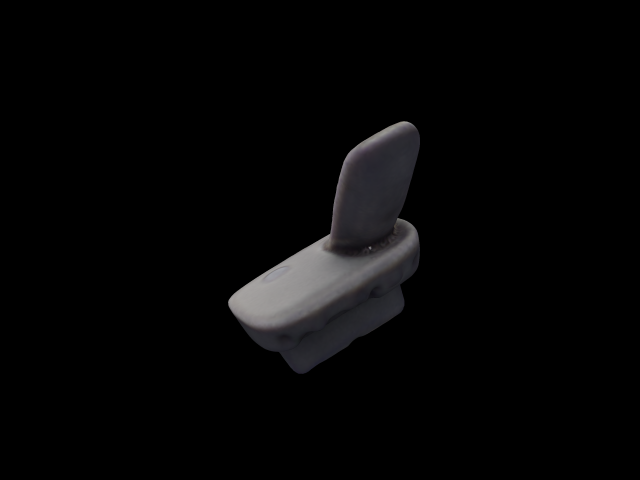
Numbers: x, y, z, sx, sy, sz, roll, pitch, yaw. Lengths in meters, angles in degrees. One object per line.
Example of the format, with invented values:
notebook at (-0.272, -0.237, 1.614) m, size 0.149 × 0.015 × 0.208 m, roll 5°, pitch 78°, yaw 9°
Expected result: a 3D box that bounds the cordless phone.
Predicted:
cordless phone at (0.004, 0.001, 0.400) m, size 0.148 × 0.185 × 0.094 m, roll -33°, pitch 62°, yaw -20°
